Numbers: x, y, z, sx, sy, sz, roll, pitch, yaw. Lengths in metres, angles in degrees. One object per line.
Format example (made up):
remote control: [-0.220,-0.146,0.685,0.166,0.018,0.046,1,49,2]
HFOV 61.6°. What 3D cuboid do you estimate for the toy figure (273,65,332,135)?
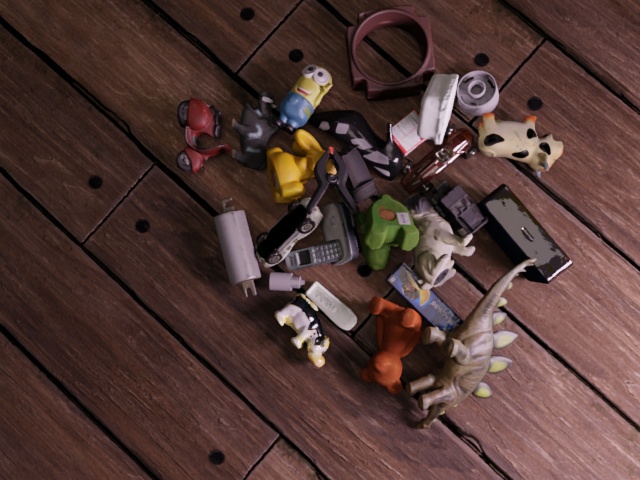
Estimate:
toy figure: [-0.041,-0.336,1.283,0.082,0.089,0.180,32,87,-13]

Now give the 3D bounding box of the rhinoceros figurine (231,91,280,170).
rhinoceros figurine: [-0.155,-0.265,1.298,0.112,0.073,0.190,8,87,6]

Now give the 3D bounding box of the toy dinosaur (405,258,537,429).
toy dinosaur: [0.323,0.239,1.174,0.198,0.105,0.470,8,115,-26]

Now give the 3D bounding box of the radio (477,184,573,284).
radio: [0.447,-0.010,1.211,0.073,0.131,0.229,-37,84,0]

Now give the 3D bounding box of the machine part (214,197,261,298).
machine part: [-0.198,0.018,1.281,0.079,0.079,0.243,-16,86,3]

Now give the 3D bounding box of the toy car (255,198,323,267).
toy car: [-0.078,-0.017,1.260,0.201,0.056,0.074,-44,58,21]

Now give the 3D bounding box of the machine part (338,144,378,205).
machine part: [0.085,-0.155,1.266,0.084,0.039,0.138,-26,109,-14]

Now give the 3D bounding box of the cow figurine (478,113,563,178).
cow figurine: [0.466,-0.219,1.249,0.195,0.085,0.127,7,81,2]

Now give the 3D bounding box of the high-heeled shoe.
high-heeled shoe: [0.083,-0.228,1.299,0.249,0.086,0.145,15,126,26]

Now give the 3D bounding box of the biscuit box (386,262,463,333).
biscuit box: [0.245,0.142,1.249,0.203,0.063,0.059,44,92,6]

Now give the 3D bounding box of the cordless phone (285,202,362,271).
cordless phone: [-0.003,-0.005,1.272,0.184,0.088,0.146,-14,86,16]

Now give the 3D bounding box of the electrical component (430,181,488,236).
electrical component: [0.313,-0.072,1.233,0.058,0.115,0.134,-41,87,-2]

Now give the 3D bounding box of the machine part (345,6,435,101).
machine part: [0.166,-0.444,1.283,0.202,0.087,0.201,-7,86,5]

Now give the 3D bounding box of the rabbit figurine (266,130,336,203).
rabbit figurine: [-0.036,-0.172,1.280,0.173,0.122,0.162,-10,76,-11]

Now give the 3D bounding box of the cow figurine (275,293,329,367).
cow figurine: [-0.026,0.212,1.263,0.098,0.068,0.167,-38,85,-5]

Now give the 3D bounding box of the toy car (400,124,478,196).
toy car: [0.281,-0.190,1.276,0.202,0.053,0.089,-39,88,-1]

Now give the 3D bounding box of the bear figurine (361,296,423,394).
bear figurine: [0.153,0.242,1.221,0.120,0.131,0.195,22,83,34]

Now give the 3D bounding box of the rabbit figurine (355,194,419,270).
rabbit figurine: [0.130,-0.010,1.230,0.121,0.170,0.159,-5,50,-17]

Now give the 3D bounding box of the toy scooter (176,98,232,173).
toy scooter: [-0.277,-0.253,1.305,0.135,0.075,0.183,1,89,3]

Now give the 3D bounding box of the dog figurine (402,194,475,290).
dog figurine: [0.233,0.001,1.231,0.172,0.121,0.191,-42,59,-13]
